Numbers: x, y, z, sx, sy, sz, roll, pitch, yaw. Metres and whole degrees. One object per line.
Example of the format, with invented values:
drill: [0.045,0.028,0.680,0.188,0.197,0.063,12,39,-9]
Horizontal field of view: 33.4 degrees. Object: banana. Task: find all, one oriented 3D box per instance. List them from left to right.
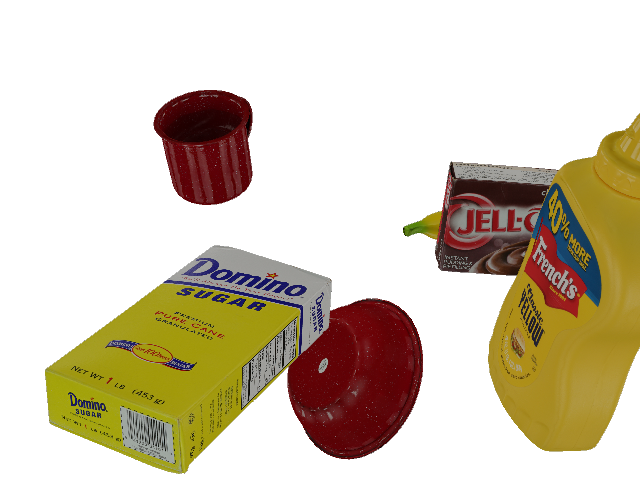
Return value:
banana: [0.188,-0.001,1.103,0.198,0.037,0.069,9,36,19]

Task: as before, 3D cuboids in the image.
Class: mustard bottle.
mustard bottle: [0.141,0.016,0.553,0.058,0.192,0.096,2,41,-13]

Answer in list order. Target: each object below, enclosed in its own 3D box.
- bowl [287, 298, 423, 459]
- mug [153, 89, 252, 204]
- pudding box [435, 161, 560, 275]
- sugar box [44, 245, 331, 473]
bowl: [0.019,0.126,1.028,0.162,0.162,0.055,0,-19,46]
mug: [-0.105,-0.097,1.060,0.093,0.081,0.117,18,47,25]
pudding box: [0.159,-0.017,0.901,0.113,0.090,0.039,3,33,-3]
sugar box: [-0.073,0.063,0.648,0.093,0.048,0.176,16,33,22]
